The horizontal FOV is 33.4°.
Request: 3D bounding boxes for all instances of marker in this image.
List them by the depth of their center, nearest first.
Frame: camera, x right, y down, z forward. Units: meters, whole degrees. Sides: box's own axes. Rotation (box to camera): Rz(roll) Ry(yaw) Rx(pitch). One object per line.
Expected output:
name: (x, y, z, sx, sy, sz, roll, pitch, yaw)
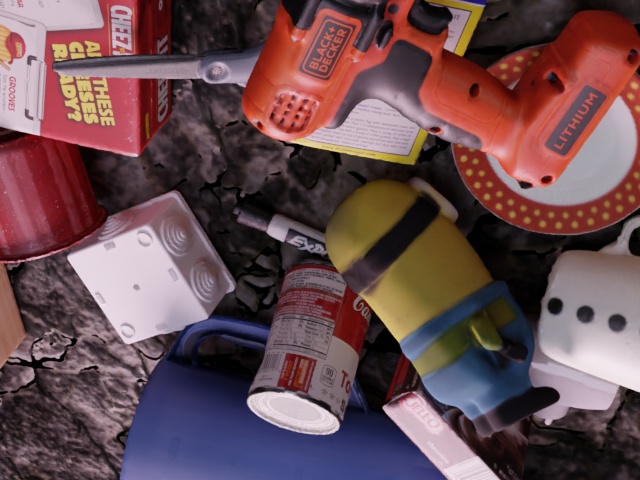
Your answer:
marker: (-0.005, 0.001, 0.749, 0.121, 0.020, 0.020, 24, 126, 2)

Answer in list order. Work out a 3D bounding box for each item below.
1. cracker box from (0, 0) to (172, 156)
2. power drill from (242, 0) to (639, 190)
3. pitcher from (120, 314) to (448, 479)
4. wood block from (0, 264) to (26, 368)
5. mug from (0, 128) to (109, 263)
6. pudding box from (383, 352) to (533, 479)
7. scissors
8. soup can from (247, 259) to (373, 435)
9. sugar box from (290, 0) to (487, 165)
cracker box: (-0.203, -0.157, 0.681, 0.214, 0.072, 0.164, 12, 126, 10)
power drill: (0.072, -0.113, 0.563, 0.187, 0.057, 0.185, 17, 126, -19)
pitcher: (-0.018, 0.163, 0.804, 0.243, 0.145, 0.149, 11, 137, 7)
wood block: (-0.308, 0.013, 0.816, 0.091, 0.090, 0.206, 4, 123, 17)
mug: (-0.212, -0.043, 0.756, 0.117, 0.093, 0.081, 20, 131, 52)
pudding box: (0.099, 0.119, 0.749, 0.039, 0.090, 0.113, -29, 110, 33)
scissors: (-0.053, -0.093, 0.661, 0.201, 0.016, 0.096, -13, 132, -1)
soup can: (-0.005, 0.074, 0.735, 0.068, 0.102, 0.068, 13, 151, 7)
sugar box: (0.040, -0.131, 0.609, 0.093, 0.048, 0.176, 9, 123, -21)
